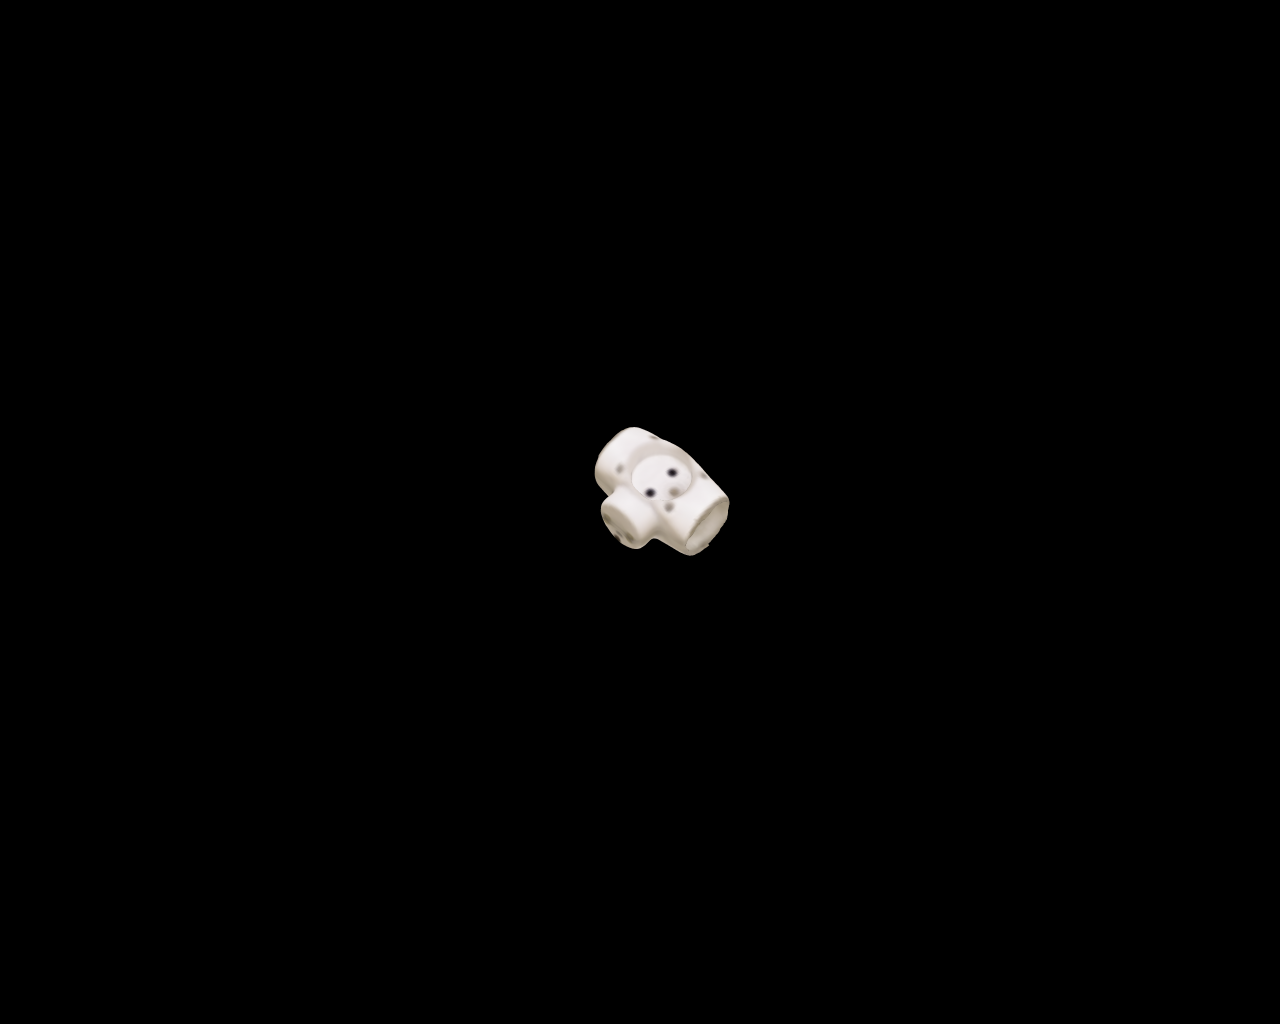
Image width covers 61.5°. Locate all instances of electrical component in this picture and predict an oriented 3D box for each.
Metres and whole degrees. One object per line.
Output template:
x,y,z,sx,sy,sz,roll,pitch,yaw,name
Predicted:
0.001,-0.003,0.650,0.077,0.079,0.044,39,-24,22,electrical component
